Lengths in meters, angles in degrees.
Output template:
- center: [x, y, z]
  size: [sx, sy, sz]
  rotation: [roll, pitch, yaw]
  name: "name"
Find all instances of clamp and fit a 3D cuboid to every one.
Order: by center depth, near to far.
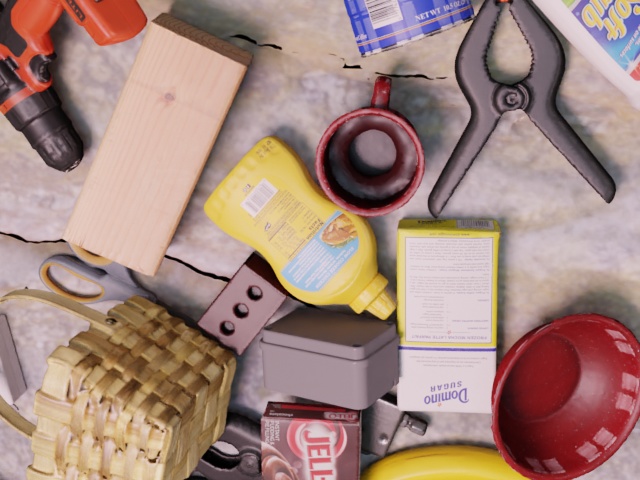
- center: [0.159, -0.118, 0.936]
  size: [0.165, 0.036, 0.210]
  rotation: [-12, 100, 11]
  name: "clamp"
- center: [-0.059, 0.220, 1.044]
  size: [0.172, 0.039, 0.120]
  rotation: [2, 105, 15]
  name: "clamp"

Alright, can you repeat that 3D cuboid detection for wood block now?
- center: [-0.143, -0.085, 0.949]
  size: [0.090, 0.090, 0.206]
  rotation: [24, 105, -8]
  name: "wood block"

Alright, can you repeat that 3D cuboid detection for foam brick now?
- center: [-0.069, 0.060, 1.000]
  size: [0.053, 0.051, 0.078]
  rotation: [37, 105, -2]
  name: "foam brick"

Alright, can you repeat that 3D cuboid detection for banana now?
- center: [0.115, 0.229, 1.028]
  size: [0.198, 0.037, 0.069]
  rotation: [-13, 120, 11]
  name: "banana"

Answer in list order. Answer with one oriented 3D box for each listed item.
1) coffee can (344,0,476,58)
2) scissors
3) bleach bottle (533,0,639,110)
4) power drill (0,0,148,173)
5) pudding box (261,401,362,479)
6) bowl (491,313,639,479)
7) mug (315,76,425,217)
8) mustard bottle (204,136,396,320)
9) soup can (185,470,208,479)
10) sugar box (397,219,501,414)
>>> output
- center: [0.060, -0.235, 0.887]
  size: [0.103, 0.102, 0.140]
  rotation: [-17, 101, 11]
  name: "coffee can"
- center: [-0.171, 0.038, 1.026]
  size: [0.202, 0.016, 0.096]
  rotation: [14, 105, 3]
  name: "scissors"
- center: [0.255, -0.195, 0.894]
  size: [0.251, 0.068, 0.103]
  rotation: [45, 104, -7]
  name: "bleach bottle"
- center: [-0.232, -0.165, 0.927]
  size: [0.188, 0.057, 0.184]
  rotation: [-28, 100, 40]
  name: "power drill"
- center: [-0.007, 0.207, 0.989]
  size: [0.090, 0.039, 0.113]
  rotation: [3, 112, 7]
  name: "pudding box"
- center: [0.213, 0.134, 0.963]
  size: [0.162, 0.055, 0.162]
  rotation: [-6, 107, -19]
  name: "bowl"
- center: [0.048, -0.086, 0.935]
  size: [0.093, 0.081, 0.117]
  rotation: [6, 104, 6]
  name: "mug"
- center: [-0.006, 0.001, 0.966]
  size: [0.191, 0.058, 0.096]
  rotation: [43, 99, 2]
  name: "mustard bottle"
- center: [-0.128, 0.290, 1.055]
  size: [0.068, 0.068, 0.102]
  rotation: [27, 106, 0]
  name: "soup can"
- center: [0.117, 0.070, 0.984]
  size: [0.093, 0.048, 0.176]
  rotation: [1, 107, 7]
  name: "sugar box"
